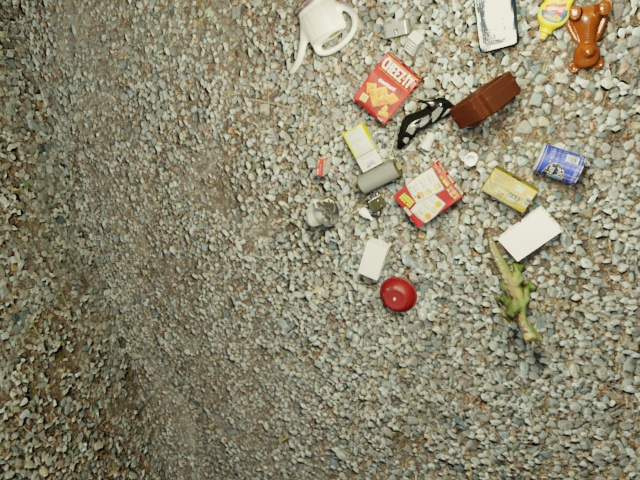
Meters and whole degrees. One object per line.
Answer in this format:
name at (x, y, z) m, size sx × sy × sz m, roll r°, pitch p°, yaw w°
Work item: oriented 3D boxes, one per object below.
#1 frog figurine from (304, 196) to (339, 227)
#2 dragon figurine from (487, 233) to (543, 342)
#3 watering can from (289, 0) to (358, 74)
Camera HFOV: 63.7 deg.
frog figurine at (0.007, -0.109, 2.165) m, size 0.137 × 0.125 × 0.157 m, roll 40°, pitch 154°, yaw -1°
dragon figurine at (0.685, 0.188, 1.861) m, size 0.120 × 0.246 × 0.409 m, roll -32°, pitch 94°, yaw 34°
watering can at (-0.021, -0.795, 1.952) m, size 0.344 × 0.105 × 0.224 m, roll -24°, pitch 94°, yaw 28°
